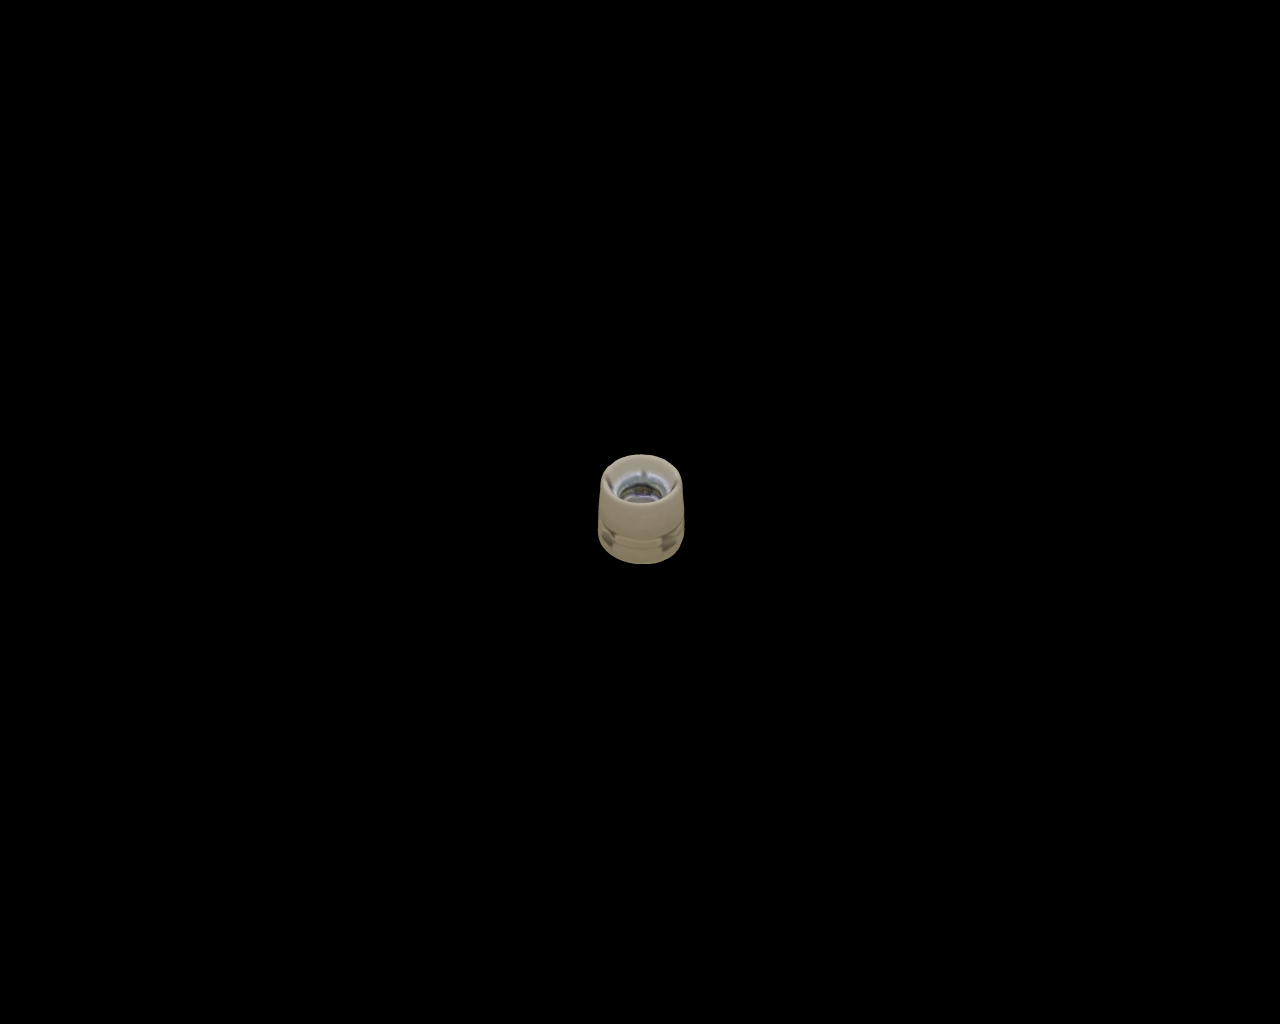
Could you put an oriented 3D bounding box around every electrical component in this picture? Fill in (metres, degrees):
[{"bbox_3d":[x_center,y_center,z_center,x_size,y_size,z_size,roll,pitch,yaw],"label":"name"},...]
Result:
[{"bbox_3d":[0.001,-0.003,0.650,0.055,0.047,0.055,0,42,0],"label":"electrical component"}]
